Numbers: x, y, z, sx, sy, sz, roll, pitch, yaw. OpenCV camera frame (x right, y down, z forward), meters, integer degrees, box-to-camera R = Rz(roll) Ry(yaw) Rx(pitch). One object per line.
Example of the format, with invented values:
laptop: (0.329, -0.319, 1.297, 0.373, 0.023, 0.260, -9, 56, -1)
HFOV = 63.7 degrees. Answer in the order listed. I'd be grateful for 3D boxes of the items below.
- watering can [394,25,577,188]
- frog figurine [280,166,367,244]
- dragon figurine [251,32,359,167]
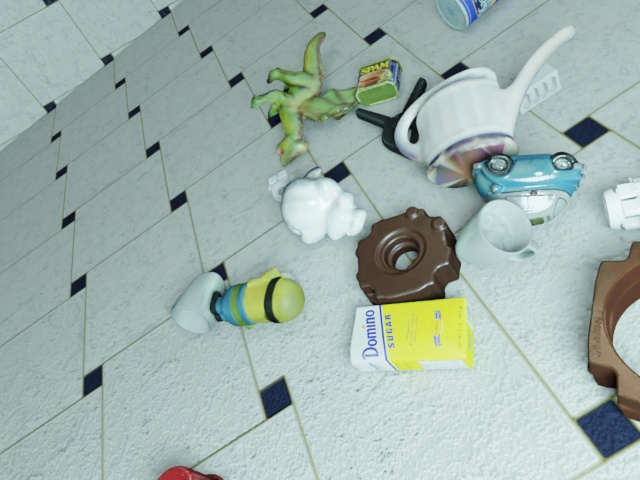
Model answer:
watering can: (0.282, -0.219, 0.881, 0.344, 0.103, 0.229, -23, 52, 30)
frog figurine: (0.003, -0.048, 0.955, 0.162, 0.123, 0.135, 47, 121, 39)
dragon figurine: (-0.009, -0.355, 1.253, 0.244, 0.120, 0.416, 23, 71, 26)
